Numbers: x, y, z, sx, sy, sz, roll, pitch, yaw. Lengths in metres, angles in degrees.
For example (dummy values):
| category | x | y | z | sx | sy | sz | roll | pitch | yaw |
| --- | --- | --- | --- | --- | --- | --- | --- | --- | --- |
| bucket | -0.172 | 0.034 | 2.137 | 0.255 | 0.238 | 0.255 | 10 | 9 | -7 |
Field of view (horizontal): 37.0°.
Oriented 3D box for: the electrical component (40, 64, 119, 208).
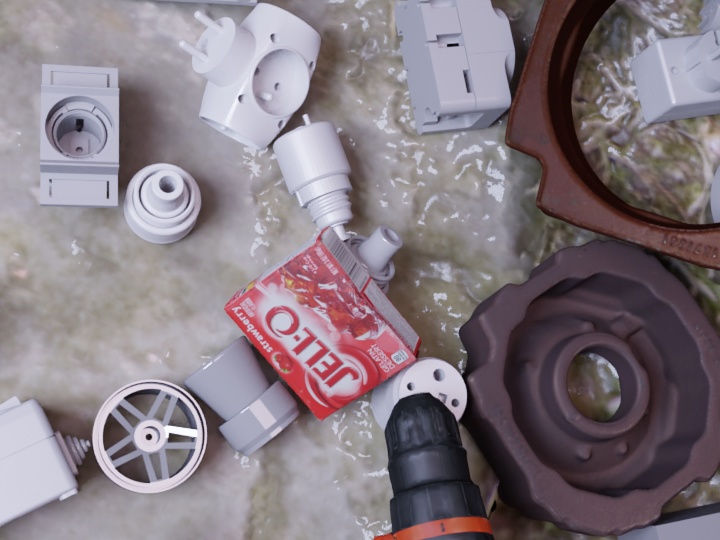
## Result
| category | x | y | z | sx | sy | sz | roll | pitch | yaw |
| --- | --- | --- | --- | --- | --- | --- | --- | --- | --- |
| electrical component | -0.159 | -0.072 | 0.610 | 0.042 | 0.064 | 0.081 | 1 | 79 | -16 |

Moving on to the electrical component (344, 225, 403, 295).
| category | x | y | z | sx | sy | sz | roll | pitch | yaw |
| --- | --- | --- | --- | --- | --- | --- | --- | --- | --- |
| electrical component | 0.000 | 0.000 | 0.633 | 0.048 | 0.062 | 0.048 | 30 | 32 | -21 |

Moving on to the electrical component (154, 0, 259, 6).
| category | x | y | z | sx | sy | sz | roll | pitch | yaw |
| --- | --- | --- | --- | --- | --- | --- | --- | --- | --- |
| electrical component | -0.108 | -0.261 | 0.649 | 0.105 | 0.060 | 0.186 | 4 | 77 | 5 |

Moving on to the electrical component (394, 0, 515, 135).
| category | x | y | z | sx | sy | sz | roll | pitch | yaw |
| --- | --- | --- | --- | --- | --- | --- | --- | --- | --- |
| electrical component | 0.062 | -0.138 | 0.688 | 0.056 | 0.050 | 0.089 | -8 | 81 | -16 |

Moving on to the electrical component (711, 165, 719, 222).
| category | x | y | z | sx | sy | sz | roll | pitch | yaw |
| --- | --- | --- | --- | --- | --- | --- | --- | --- | --- |
| electrical component | 0.289 | -0.046 | 0.722 | 0.108 | 0.060 | 0.108 | 3 | 78 | -14 |

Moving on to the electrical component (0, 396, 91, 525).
| category | x | y | z | sx | sy | sz | roll | pitch | yaw |
| --- | --- | --- | --- | --- | --- | --- | --- | --- | --- |
| electrical component | -0.191 | 0.104 | 0.565 | 0.096 | 0.062 | 0.061 | -25 | 86 | -18 |

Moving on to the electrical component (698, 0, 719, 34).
| category | x | y | z | sx | sy | sz | roll | pitch | yaw |
| --- | --- | --- | --- | --- | --- | --- | --- | --- | --- |
| electrical component | 0.267 | -0.177 | 0.756 | 0.046 | 0.040 | 0.040 | 13 | 76 | -6 |

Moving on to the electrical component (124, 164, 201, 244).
| category | x | y | z | sx | sy | sz | roll | pitch | yaw |
| --- | --- | --- | --- | --- | --- | --- | --- | --- | --- |
| electrical component | -0.112 | -0.041 | 0.616 | 0.043 | 0.062 | 0.043 | 3 | 78 | -14 |

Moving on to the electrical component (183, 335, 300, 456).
| category | x | y | z | sx | sy | sz | roll | pitch | yaw |
| --- | --- | --- | --- | --- | --- | --- | --- | --- | --- |
| electrical component | -0.067 | 0.072 | 0.613 | 0.045 | 0.045 | 0.055 | -38 | 90 | -18 |

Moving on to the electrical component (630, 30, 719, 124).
| category | x | y | z | sx | sy | sz | roll | pitch | yaw |
| --- | --- | --- | --- | --- | --- | --- | --- | --- | --- |
| electrical component | 0.232 | -0.135 | 0.718 | 0.066 | 0.077 | 0.047 | -9 | 81 | -16 |

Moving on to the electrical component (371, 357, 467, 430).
| category | x | y | z | sx | sy | sz | roll | pitch | yaw |
| --- | --- | --- | --- | --- | --- | --- | --- | --- | --- |
| electrical component | 0.035 | 0.076 | 0.634 | 0.045 | 0.055 | 0.045 | 3 | 78 | -14 |

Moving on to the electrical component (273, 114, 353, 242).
| category | x | y | z | sx | sy | sz | roll | pitch | yaw |
| --- | --- | --- | --- | --- | --- | --- | --- | --- | --- |
| electrical component | -0.024 | -0.053 | 0.653 | 0.040 | 0.040 | 0.078 | -19 | 84 | -17 |

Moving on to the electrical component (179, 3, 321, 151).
| category | x | y | z | sx | sy | sz | roll | pitch | yaw |
| --- | --- | --- | --- | --- | --- | --- | --- | --- | --- |
| electrical component | -0.071 | -0.122 | 0.634 | 0.079 | 0.044 | 0.077 | 30 | 86 | -41 |
